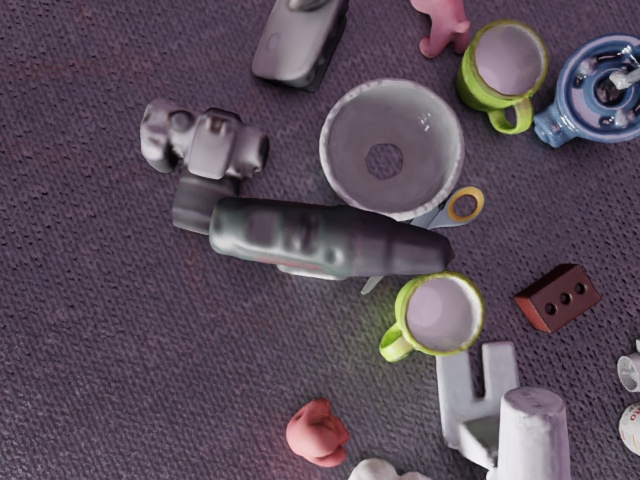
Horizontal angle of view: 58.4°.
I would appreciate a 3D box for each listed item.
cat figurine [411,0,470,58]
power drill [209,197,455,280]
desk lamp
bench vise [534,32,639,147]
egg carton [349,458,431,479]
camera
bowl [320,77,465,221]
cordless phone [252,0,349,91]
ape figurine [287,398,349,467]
[{"bbox_3d":[0.151,-0.297,0.679,0.067,0.117,0.128,-14,87,-4],"label":"cat figurine"},{"bbox_3d":[0.006,0.002,0.605,0.229,0.208,0.076,7,86,-3],"label":"power drill"},{"bbox_3d":[0.197,0.221,0.599,0.118,0.213,0.203,-6,86,-3],"label":"desk lamp"},{"bbox_3d":[0.354,-0.201,0.633,0.121,0.219,0.207,38,85,0],"label":"bench vise"},{"bbox_3d":[0.068,0.333,0.657,0.107,0.069,0.150,18,85,-2],"label":"egg carton"},{"bbox_3d":[-0.140,-0.080,0.656,0.143,0.100,0.137,14,86,-2],"label":"camera"},{"bbox_3d":[0.081,-0.102,0.683,0.167,0.074,0.167,0,86,-3],"label":"bowl"},{"bbox_3d":[-0.020,-0.256,0.632,0.094,0.185,0.148,19,85,-1],"label":"cordless phone"},{"bbox_3d":[0.000,0.222,0.649,0.076,0.092,0.078,0,86,-3],"label":"ape figurine"}]
